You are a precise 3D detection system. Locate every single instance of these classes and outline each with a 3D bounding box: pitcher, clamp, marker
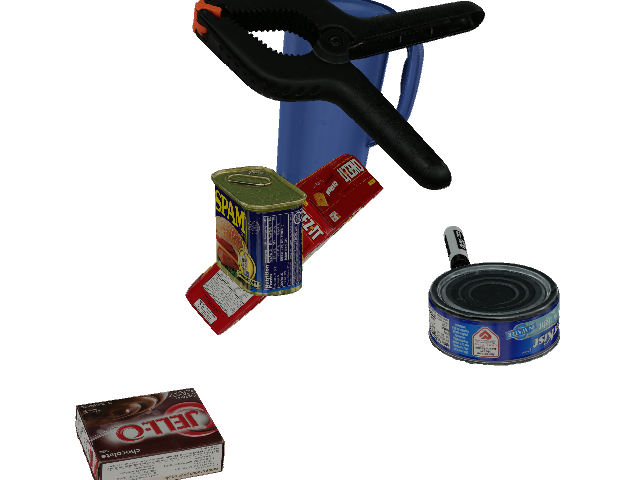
[{"bbox_3d":[0.021,-0.167,1.287,0.144,0.243,0.149,-6,28,-26],"label":"pitcher"},{"bbox_3d":[0.011,-0.121,0.749,0.210,0.164,0.036,10,-31,-5],"label":"clamp"},{"bbox_3d":[0.128,0.010,0.998,0.020,0.020,0.121,0,16,4],"label":"marker"}]

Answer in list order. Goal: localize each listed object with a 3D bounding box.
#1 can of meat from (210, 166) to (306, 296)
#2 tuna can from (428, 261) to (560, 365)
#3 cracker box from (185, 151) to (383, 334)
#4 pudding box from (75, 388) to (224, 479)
[{"bbox_3d":[-0.053,-0.008,0.909,0.057,0.084,0.102,-10,24,-24],"label":"can of meat"},{"bbox_3d":[0.113,0.046,0.697,0.086,0.034,0.086,-4,23,2],"label":"tuna can"},{"bbox_3d":[-0.044,0.000,1.258,0.214,0.072,0.164,-43,-1,30],"label":"cracker box"},{"bbox_3d":[-0.150,0.174,0.937,0.113,0.039,0.090,-8,26,-22],"label":"pudding box"}]
